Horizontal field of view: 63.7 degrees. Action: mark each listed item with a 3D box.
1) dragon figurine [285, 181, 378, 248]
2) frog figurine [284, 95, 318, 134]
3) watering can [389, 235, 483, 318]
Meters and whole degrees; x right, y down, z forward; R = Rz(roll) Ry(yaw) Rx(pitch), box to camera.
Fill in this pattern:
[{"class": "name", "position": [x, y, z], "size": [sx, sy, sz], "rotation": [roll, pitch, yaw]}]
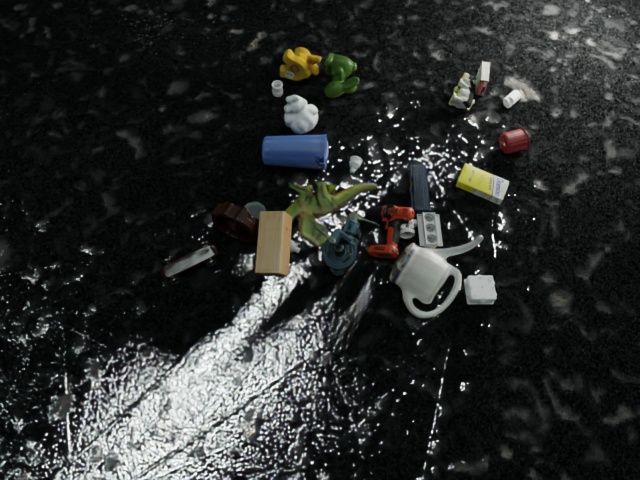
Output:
[{"class": "dragon figurine", "position": [0.006, -0.092, 1.835], "size": [0.410, 0.121, 0.245], "rotation": [-1, 80, 1]}, {"class": "frog figurine", "position": [-0.073, -0.490, 1.986], "size": [0.138, 0.156, 0.125], "rotation": [-14, 67, -8]}, {"class": "watering can", "position": [0.376, 0.086, 1.715], "size": [0.225, 0.103, 0.350], "rotation": [32, 80, 13]}]
